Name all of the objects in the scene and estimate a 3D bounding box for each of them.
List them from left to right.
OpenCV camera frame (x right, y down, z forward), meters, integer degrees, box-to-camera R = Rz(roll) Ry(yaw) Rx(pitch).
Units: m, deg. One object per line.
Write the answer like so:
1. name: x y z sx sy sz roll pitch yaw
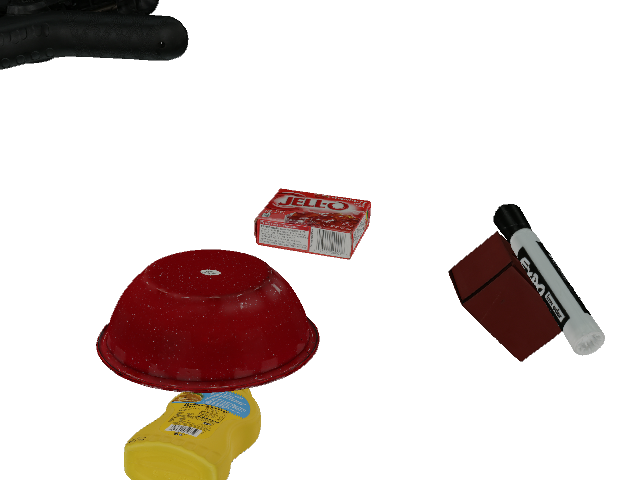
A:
1. clamp: -0.166 -0.130 0.639 0.171 0.039 0.120 -3 22 -7
2. mustard bottle: -0.112 0.185 1.060 0.096 0.058 0.191 7 18 15
3. bowl: -0.080 0.048 0.767 0.162 0.055 0.162 1 21 -1
4. gelatin box: -0.006 -0.017 0.950 0.089 0.030 0.073 9 26 13
5. foam brick: 0.146 0.044 0.825 0.078 0.051 0.053 43 16 -24
6. marker: 0.132 0.019 0.631 0.020 0.020 0.121 0 40 -20
